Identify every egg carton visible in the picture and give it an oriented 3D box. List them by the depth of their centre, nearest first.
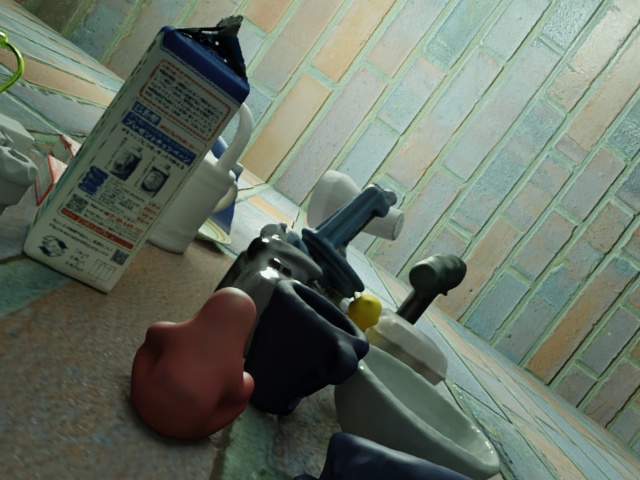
[{"bbox_3d":[0.132,0.171,0.914,0.150,0.069,0.107,35,5,-9],"label":"egg carton"}]

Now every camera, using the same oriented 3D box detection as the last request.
[{"bbox_3d":[-0.029,0.069,0.602,0.137,0.101,0.143,34,5,-21],"label":"camera"}]

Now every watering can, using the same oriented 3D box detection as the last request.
[{"bbox_3d":[-0.154,-0.090,0.681,0.100,0.194,0.173,37,5,13],"label":"watering can"}]

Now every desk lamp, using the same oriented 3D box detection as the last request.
[{"bbox_3d":[0.045,0.001,1.072,0.203,0.213,0.118,38,5,19],"label":"desk lamp"}]

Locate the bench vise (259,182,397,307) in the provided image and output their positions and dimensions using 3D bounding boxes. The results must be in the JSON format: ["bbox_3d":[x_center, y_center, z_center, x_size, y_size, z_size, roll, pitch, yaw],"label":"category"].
[{"bbox_3d":[0.016,0.010,0.761,0.121,0.219,0.208,38,5,19],"label":"bench vise"}]

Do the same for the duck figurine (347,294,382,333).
[{"bbox_3d":[0.051,0.114,0.802,0.077,0.086,0.105,37,5,11],"label":"duck figurine"}]

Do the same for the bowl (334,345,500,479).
[{"bbox_3d":[0.071,0.169,0.510,0.167,0.074,0.167,36,5,-3],"label":"bowl"}]

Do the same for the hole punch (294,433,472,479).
[{"bbox_3d":[0.054,0.163,0.359,0.109,0.091,0.101,34,5,-21],"label":"hole punch"}]

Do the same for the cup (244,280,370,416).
[{"bbox_3d":[-0.016,0.098,0.452,0.092,0.095,0.117,34,6,-27],"label":"cup"}]

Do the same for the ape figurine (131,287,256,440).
[{"bbox_3d":[-0.071,0.071,0.356,0.077,0.092,0.076,37,5,7],"label":"ape figurine"}]

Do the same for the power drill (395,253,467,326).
[{"bbox_3d":[0.181,0.108,1.025,0.075,0.208,0.230,38,5,20],"label":"power drill"}]

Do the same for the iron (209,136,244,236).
[{"bbox_3d":[-0.212,-0.134,0.991,0.257,0.141,0.119,38,5,17],"label":"iron"}]

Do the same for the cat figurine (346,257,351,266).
[{"bbox_3d":[-0.011,0.038,0.901,0.128,0.117,0.067,35,5,-17],"label":"cat figurine"}]
